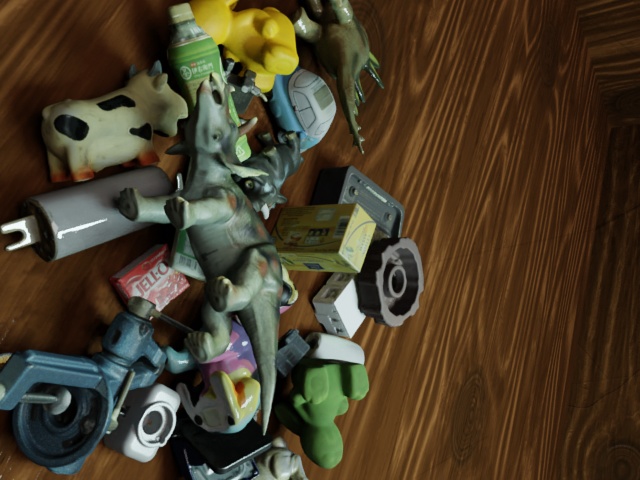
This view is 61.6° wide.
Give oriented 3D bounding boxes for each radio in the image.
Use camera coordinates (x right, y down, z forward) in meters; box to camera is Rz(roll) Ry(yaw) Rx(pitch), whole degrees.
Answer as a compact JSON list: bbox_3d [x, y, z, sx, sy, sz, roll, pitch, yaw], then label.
[{"bbox_3d":[0.081,-0.048,1.077,0.229,0.073,0.131,31,68,-48],"label":"radio"}]

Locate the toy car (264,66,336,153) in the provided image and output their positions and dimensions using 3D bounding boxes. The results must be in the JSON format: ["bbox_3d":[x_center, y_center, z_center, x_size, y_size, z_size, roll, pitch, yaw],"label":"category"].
[{"bbox_3d":[-0.025,-0.235,0.932,0.109,0.103,0.161,-48,126,-40],"label":"toy car"}]

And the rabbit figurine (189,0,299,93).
[{"bbox_3d":[-0.127,-0.320,0.806,0.173,0.122,0.162,2,87,-31],"label":"rabbit figurine"}]

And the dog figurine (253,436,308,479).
[{"bbox_3d":[-0.126,0.389,0.825,0.190,0.121,0.172,18,41,-31],"label":"dog figurine"}]

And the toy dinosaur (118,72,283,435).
[{"bbox_3d":[-0.108,0.012,0.667,0.192,0.131,0.404,-28,100,-53],"label":"toy dinosaur"}]

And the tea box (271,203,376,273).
[{"bbox_3d":[-0.002,-0.003,0.905,0.068,0.170,0.098,42,61,-40],"label":"tea box"}]

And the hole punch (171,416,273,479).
[{"bbox_3d":[-0.147,0.307,0.785,0.142,0.116,0.092,-13,127,-44],"label":"hole punch"}]

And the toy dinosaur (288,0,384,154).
[{"bbox_3d":[0.039,-0.336,0.932,0.198,0.105,0.471,49,32,-36],"label":"toy dinosaur"}]

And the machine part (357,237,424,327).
[{"bbox_3d":[0.140,0.080,1.057,0.179,0.056,0.179,-4,95,-49],"label":"machine part"}]

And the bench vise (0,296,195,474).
[{"bbox_3d":[-0.268,0.154,0.594,0.223,0.129,0.240,-53,159,-7],"label":"bench vise"}]

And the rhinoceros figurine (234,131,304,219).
[{"bbox_3d":[-0.090,-0.104,0.868,0.190,0.073,0.111,-59,146,-47],"label":"rhinoceros figurine"}]

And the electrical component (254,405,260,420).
[{"bbox_3d":[-0.116,0.254,0.882,0.063,0.021,0.094,27,69,-47],"label":"electrical component"}]

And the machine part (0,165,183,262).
[{"bbox_3d":[-0.266,-0.036,0.662,0.243,0.079,0.079,-28,111,-48],"label":"machine part"}]

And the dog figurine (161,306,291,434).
[{"bbox_3d":[-0.114,0.159,0.809,0.219,0.108,0.191,-28,87,-51],"label":"dog figurine"}]

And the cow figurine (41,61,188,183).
[{"bbox_3d":[-0.252,-0.152,0.678,0.195,0.086,0.127,-29,118,-46],"label":"cow figurine"}]

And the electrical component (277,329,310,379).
[{"bbox_3d":[-0.057,0.185,0.879,0.048,0.119,0.075,46,48,-2],"label":"electrical component"}]

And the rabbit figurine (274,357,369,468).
[{"bbox_3d":[-0.010,0.288,0.898,0.121,0.159,0.170,5,82,-39],"label":"rabbit figurine"}]

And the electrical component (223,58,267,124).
[{"bbox_3d":[-0.128,-0.218,0.815,0.078,0.102,0.045,16,53,-30],"label":"electrical component"}]

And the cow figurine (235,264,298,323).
[{"bbox_3d":[-0.099,0.031,0.765,0.068,0.098,0.167,-16,75,-54],"label":"cow figurine"}]

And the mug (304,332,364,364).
[{"bbox_3d":[0.012,0.224,1.002,0.107,0.081,0.109,36,77,-31],"label":"mug"}]
